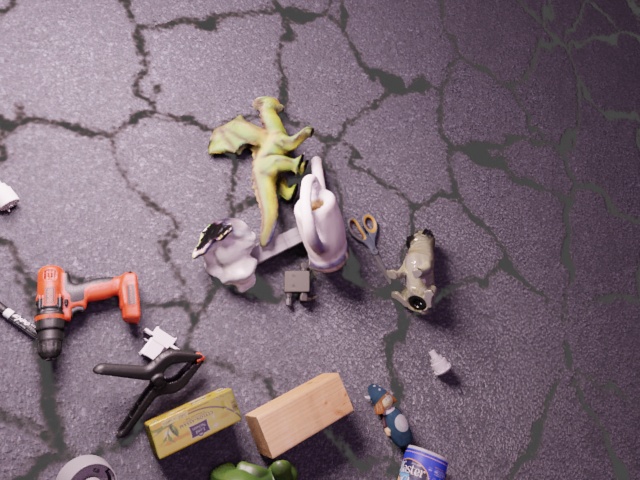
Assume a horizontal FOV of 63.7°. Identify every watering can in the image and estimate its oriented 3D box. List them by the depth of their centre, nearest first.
[{"bbox_3d":[0.004,-0.063,1.250,0.104,0.220,0.355,-11,26,11],"label":"watering can"}]

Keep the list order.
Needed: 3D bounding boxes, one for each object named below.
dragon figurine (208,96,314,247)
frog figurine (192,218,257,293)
[{"bbox_3d":[-0.158,-0.198,1.263,0.243,0.418,0.120,21,-28,2],"label":"dragon figurine"},{"bbox_3d":[-0.194,0.033,1.160,0.157,0.138,0.124,48,-5,-34],"label":"frog figurine"}]
